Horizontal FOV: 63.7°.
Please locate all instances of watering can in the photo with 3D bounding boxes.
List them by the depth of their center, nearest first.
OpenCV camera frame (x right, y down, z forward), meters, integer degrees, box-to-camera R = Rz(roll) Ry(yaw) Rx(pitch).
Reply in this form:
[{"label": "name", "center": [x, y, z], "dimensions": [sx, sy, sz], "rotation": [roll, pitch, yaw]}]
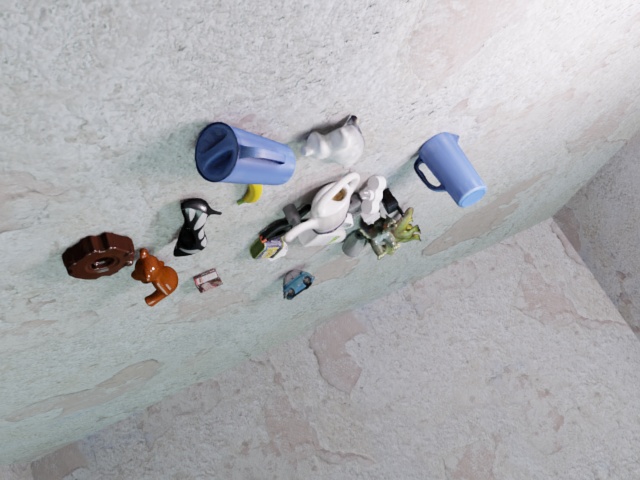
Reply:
[{"label": "watering can", "center": [0.005, -0.084, 1.663], "dimensions": [0.352, 0.105, 0.220], "rotation": [-44, 165, -19]}]

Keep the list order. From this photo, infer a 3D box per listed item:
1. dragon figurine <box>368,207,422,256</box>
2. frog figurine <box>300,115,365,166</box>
[{"label": "dragon figurine", "center": [0.317, -0.029, 2.297], "dimensions": [0.242, 0.124, 0.403], "rotation": [-20, 152, 6]}, {"label": "frog figurine", "center": [0.034, -0.243, 1.353], "dimensions": [0.161, 0.122, 0.136], "rotation": [-29, -178, -29]}]
